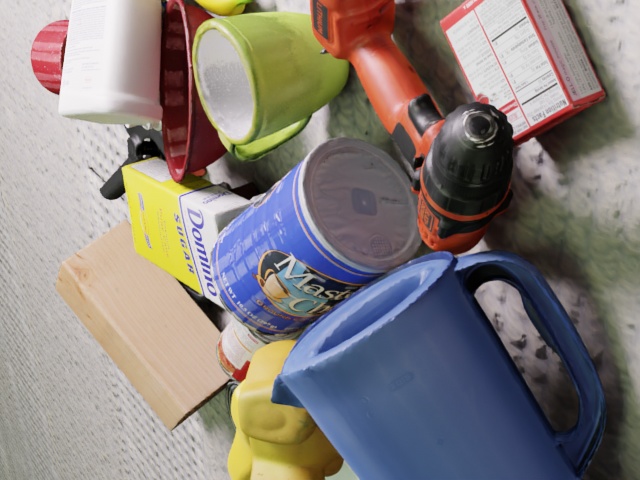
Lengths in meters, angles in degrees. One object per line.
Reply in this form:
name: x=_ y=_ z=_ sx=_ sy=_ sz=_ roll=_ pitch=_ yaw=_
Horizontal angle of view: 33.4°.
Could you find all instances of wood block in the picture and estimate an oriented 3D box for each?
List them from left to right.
wood block: x=-0.186 y=0.094 z=1.160 sx=0.206 sy=0.090 sz=0.090 roll=49 pitch=152 yaw=6

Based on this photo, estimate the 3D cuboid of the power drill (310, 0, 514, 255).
power drill: x=0.055 y=-0.091 z=0.652 sx=0.184 sy=0.057 sz=0.188 roll=88 pitch=158 yaw=-73

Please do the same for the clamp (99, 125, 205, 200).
clamp: x=-0.190 y=-0.091 z=1.150 sx=0.210 sy=0.036 sz=0.165 roll=35 pitch=128 yaw=45

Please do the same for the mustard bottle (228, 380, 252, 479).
mustard bottle: x=-0.040 y=0.198 z=1.017 sx=0.058 sy=0.096 sz=0.192 roll=52 pitch=148 yaw=36

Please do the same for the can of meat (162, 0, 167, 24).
can of meat: x=-0.175 y=-0.186 z=1.050 sx=0.102 sy=0.057 sz=0.084 roll=-3 pitch=102 yaw=60

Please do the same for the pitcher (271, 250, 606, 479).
pitcher: x=0.098 y=0.132 z=0.674 sx=0.243 sy=0.144 sz=0.149 roll=55 pitch=150 yaw=-7

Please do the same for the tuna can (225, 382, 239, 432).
tuna can: x=-0.064 y=0.183 z=1.117 sx=0.086 sy=0.033 sz=0.086 roll=39 pitch=140 yaw=44

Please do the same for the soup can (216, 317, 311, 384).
soup can: x=-0.053 y=0.087 z=0.999 sx=0.068 sy=0.068 sz=0.102 roll=61 pitch=150 yaw=16

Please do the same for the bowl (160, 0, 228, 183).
bowl: x=-0.101 y=-0.130 z=0.925 sx=0.162 sy=0.055 sz=0.162 roll=178 pitch=90 yaw=-74

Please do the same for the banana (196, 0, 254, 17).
banana: x=-0.108 y=-0.257 z=0.909 sx=0.070 sy=0.037 sz=0.198 roll=-47 pitch=66 yaw=40

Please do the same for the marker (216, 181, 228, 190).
marker: x=-0.084 y=0.002 z=1.049 sx=0.020 sy=0.020 sz=0.121 roll=-6 pitch=103 yaw=61

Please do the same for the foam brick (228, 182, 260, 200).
foam brick: x=-0.070 y=-0.004 z=0.987 sx=0.078 sy=0.051 sz=0.053 roll=58 pitch=149 yaw=20

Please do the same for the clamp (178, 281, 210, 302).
clamp: x=-0.177 y=0.016 z=1.200 sx=0.172 sy=0.039 sz=0.120 roll=-8 pitch=104 yaw=59

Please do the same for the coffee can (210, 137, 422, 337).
coffee can: x=-0.005 y=0.001 z=0.791 sx=0.141 sy=0.102 sz=0.103 roll=-37 pitch=75 yaw=49

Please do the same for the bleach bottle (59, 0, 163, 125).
bleach bottle: x=-0.178 y=-0.232 z=0.956 sx=0.103 sy=0.067 sz=0.251 roll=5 pitch=90 yaw=45

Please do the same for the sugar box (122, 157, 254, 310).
sugar box: x=-0.117 y=-0.009 z=0.960 sx=0.176 sy=0.048 sz=0.093 roll=27 pitch=130 yaw=52

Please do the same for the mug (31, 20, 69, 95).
mug: x=-0.244 y=-0.200 z=1.120 sx=0.082 sy=0.117 sz=0.093 roll=13 pitch=164 yaw=48

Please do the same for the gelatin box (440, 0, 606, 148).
gelatin box: x=0.116 y=-0.105 z=0.613 sx=0.089 sy=0.030 sz=0.073 roll=65 pitch=152 yaw=3
